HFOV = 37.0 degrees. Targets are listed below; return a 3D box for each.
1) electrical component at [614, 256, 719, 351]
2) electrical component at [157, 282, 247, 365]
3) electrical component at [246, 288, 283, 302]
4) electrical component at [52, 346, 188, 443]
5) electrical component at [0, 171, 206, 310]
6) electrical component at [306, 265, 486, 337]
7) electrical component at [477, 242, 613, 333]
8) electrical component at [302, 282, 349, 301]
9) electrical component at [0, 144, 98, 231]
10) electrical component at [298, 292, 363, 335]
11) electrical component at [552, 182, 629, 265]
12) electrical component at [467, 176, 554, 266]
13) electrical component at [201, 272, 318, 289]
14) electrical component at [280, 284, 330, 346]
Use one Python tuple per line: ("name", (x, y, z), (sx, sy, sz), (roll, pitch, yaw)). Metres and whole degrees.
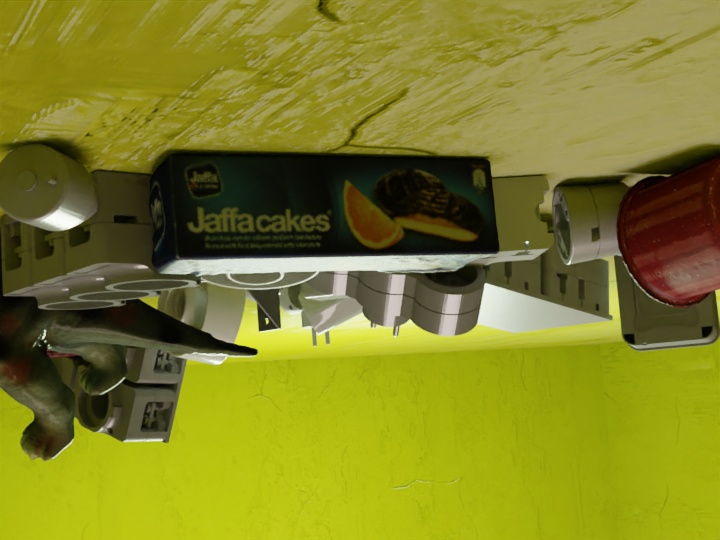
("electrical component", (0.261, 0.010, 0.920), (0.078, 0.113, 0.057), (-7, 169, 21))
("electrical component", (-0.135, 0.033, 0.946), (0.064, 0.099, 0.099), (9, 166, -38))
("electrical component", (-0.102, 0.015, 1.057), (0.035, 0.035, 0.061), (1, 174, -34))
("electrical component", (-0.253, 0.086, 1.028), (0.186, 0.105, 0.060), (16, -175, 40))
("electrical component", (-0.159, -0.014, 0.687), (0.089, 0.061, 0.150), (2, 171, -39))
("electrical component", (0.021, 0.017, 0.790), (0.138, 0.073, 0.052), (20, -143, 19))
("electrical component", (0.112, 0.003, 0.890), (0.186, 0.060, 0.105), (15, 161, -42))
("electrical component", (0.000, 0.000, 0.948), (0.083, 0.047, 0.076), (-7, 172, 18))
("electrical component", (-0.159, -0.040, 0.565), (0.040, 0.040, 0.078), (-5, 173, 9))
("electrical component", (-0.022, 0.014, 1.016), (0.077, 0.043, 0.079), (-28, 133, 0))
("electrical component", (0.165, -0.034, 0.755), (0.047, 0.055, 0.055), (-8, 173, -2))
("electrical component", (0.080, -0.032, 0.734), (0.089, 0.050, 0.055), (-4, 172, -4))
("electrical component", (-0.071, -0.026, 0.736), (0.099, 0.064, 0.099), (-2, 159, -1))
("electrical component", (-0.043, 0.038, 1.094), (0.077, 0.079, 0.044), (-11, 171, 43))
